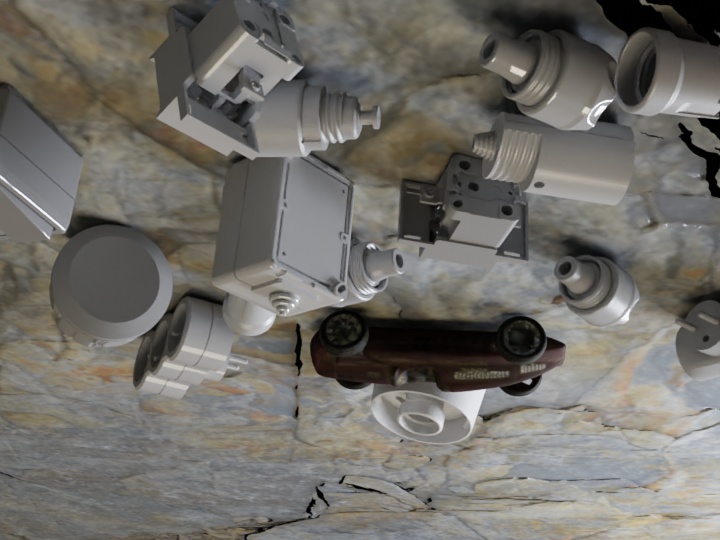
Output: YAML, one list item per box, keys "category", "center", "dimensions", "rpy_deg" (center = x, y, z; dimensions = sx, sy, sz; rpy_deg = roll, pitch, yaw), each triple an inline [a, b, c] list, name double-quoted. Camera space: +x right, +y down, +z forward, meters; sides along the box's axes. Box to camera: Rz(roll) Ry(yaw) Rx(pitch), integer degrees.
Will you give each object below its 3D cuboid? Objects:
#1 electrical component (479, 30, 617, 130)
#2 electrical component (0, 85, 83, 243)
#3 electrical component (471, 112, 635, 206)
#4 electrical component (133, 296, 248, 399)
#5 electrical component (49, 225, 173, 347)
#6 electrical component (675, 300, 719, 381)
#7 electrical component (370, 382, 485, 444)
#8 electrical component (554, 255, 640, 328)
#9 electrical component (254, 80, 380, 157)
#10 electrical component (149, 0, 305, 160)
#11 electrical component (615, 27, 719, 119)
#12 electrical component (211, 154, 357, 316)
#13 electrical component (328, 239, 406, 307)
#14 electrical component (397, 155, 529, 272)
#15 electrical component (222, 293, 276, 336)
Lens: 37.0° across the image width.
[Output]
- category: "electrical component"
  center: [0.086, -0.093, 0.508]
  dimensions: [0.062, 0.043, 0.043]
  rpy_deg: [18, 152, -23]
- category: "electrical component"
  center: [-0.209, -0.053, 0.625]
  dimensions: [0.062, 0.061, 0.096]
  rpy_deg: [-4, 153, 19]
- category: "electrical component"
  center: [0.100, -0.061, 0.572]
  dimensions: [0.081, 0.043, 0.043]
  rpy_deg: [8, 154, -7]
- category: "electrical component"
  center: [-0.129, 0.069, 0.878]
  dimensions: [0.074, 0.052, 0.138]
  rpy_deg: [17, 152, -23]
- category: "electrical component"
  center: [-0.173, 0.013, 0.739]
  dimensions: [0.080, 0.080, 0.051]
  rpy_deg: [14, 158, -19]
- category: "electrical component"
  center: [0.258, 0.045, 0.765]
  dimensions: [0.079, 0.044, 0.077]
  rpy_deg: [22, 150, -32]
- category: "electrical component"
  center: [0.060, 0.108, 0.941]
  dimensions: [0.099, 0.064, 0.099]
  rpy_deg: [12, 145, 8]
- category: "electrical component"
  center: [0.153, 0.011, 0.715]
  dimensions: [0.043, 0.043, 0.062]
  rpy_deg: [-18, 145, 40]
- category: "electrical component"
  center: [-0.029, -0.079, 0.561]
  dimensions: [0.078, 0.040, 0.040]
  rpy_deg: [1, 154, 9]
- category: "electrical component"
  center: [-0.061, -0.096, 0.501]
  dimensions: [0.042, 0.081, 0.064]
  rpy_deg: [27, 124, -39]
- category: "electrical component"
  center: [0.150, -0.091, 0.507]
  dimensions: [0.046, 0.040, 0.040]
  rpy_deg: [6, 155, -17]
- category: "electrical component"
  center: [-0.047, -0.016, 0.633]
  dimensions: [0.061, 0.096, 0.062]
  rpy_deg: [-17, 148, 39]
- category: "electrical component"
  center: [0.000, 0.000, 0.720]
  dimensions: [0.062, 0.043, 0.043]
  rpy_deg: [-13, 149, 30]
- category: "electrical component"
  center: [0.066, -0.034, 0.638]
  dimensions: [0.081, 0.042, 0.063]
  rpy_deg: [9, 153, -10]
- category: "electrical component"
  center: [-0.078, 0.020, 0.783]
  dimensions: [0.040, 0.040, 0.046]
  rpy_deg: [9, 148, -9]
